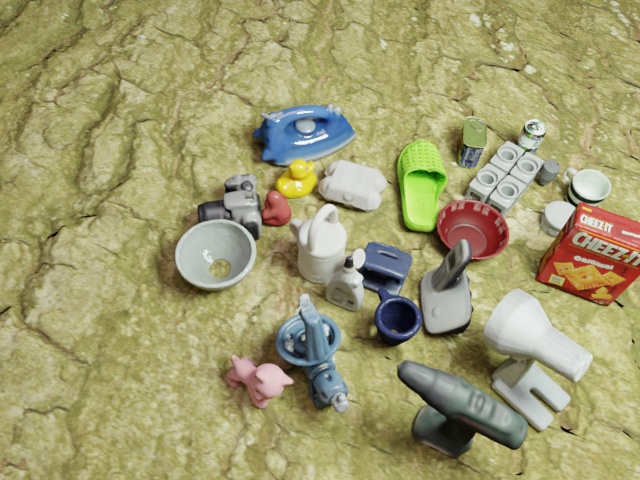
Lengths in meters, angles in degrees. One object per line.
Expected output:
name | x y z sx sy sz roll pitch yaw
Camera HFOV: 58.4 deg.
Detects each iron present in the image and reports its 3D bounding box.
iron | -0.029 -0.275 1.380 0.258 0.141 0.118 -14 59 -12

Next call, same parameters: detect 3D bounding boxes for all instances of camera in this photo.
camera | -0.200 -0.075 1.265 0.137 0.101 0.143 -7 58 -8

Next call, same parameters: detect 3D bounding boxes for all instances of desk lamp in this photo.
desk lamp | 0.388 0.213 1.043 0.118 0.213 0.202 -37 66 -23

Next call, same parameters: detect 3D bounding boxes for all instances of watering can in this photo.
watering can | 0.012 0.003 1.170 0.172 0.194 0.101 13 57 6

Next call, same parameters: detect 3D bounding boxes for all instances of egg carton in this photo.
egg carton | 0.076 -0.124 1.330 0.150 0.069 0.107 16 58 7

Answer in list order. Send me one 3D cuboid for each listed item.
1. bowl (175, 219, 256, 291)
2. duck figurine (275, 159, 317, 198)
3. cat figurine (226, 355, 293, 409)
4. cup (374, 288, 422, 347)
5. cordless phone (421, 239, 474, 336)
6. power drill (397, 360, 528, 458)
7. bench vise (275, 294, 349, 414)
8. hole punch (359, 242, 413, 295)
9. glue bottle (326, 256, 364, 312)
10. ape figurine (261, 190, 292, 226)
bowl | -0.215 0.043 1.202 0.167 0.075 0.167 2 57 -2
duck figurine | -0.056 -0.150 1.330 0.105 0.086 0.077 -23 61 -17
cat figurine | -0.113 0.251 1.047 0.127 0.118 0.067 31 61 16
cup | 0.142 0.160 1.134 0.092 0.095 0.117 -22 61 -16
cordless phone | 0.261 0.095 1.130 0.094 0.185 0.147 -1 57 -3
power drill | 0.225 0.298 0.982 0.229 0.208 0.076 22 58 11
bench vise | 0.004 0.195 1.029 0.122 0.220 0.207 -38 66 -24
hole punch | 0.136 0.049 1.208 0.108 0.091 0.101 18 58 9
glue bottle | 0.054 0.081 1.134 0.078 0.173 0.037 23 59 12
ape figurine | -0.100 -0.077 1.277 0.076 0.092 0.078 39 63 20
